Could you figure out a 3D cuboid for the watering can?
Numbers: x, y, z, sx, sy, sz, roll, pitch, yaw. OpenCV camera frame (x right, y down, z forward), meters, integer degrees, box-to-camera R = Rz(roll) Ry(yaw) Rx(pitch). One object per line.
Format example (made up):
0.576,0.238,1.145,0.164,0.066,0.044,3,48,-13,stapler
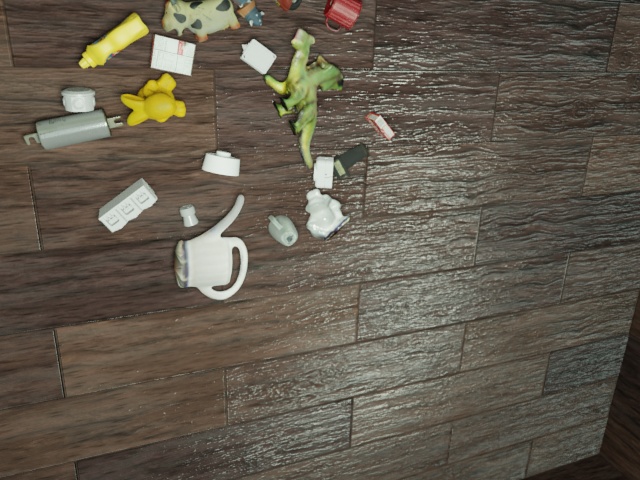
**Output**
-0.332,0.028,1.577,0.225,0.105,0.342,-3,110,-21,watering can

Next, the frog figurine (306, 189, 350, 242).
0.005,-0.085,1.694,0.137,0.123,0.160,-43,83,7,frog figurine

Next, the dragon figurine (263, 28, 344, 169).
-0.019,-0.434,1.551,0.245,0.124,0.401,-37,132,-14,dragon figurine
